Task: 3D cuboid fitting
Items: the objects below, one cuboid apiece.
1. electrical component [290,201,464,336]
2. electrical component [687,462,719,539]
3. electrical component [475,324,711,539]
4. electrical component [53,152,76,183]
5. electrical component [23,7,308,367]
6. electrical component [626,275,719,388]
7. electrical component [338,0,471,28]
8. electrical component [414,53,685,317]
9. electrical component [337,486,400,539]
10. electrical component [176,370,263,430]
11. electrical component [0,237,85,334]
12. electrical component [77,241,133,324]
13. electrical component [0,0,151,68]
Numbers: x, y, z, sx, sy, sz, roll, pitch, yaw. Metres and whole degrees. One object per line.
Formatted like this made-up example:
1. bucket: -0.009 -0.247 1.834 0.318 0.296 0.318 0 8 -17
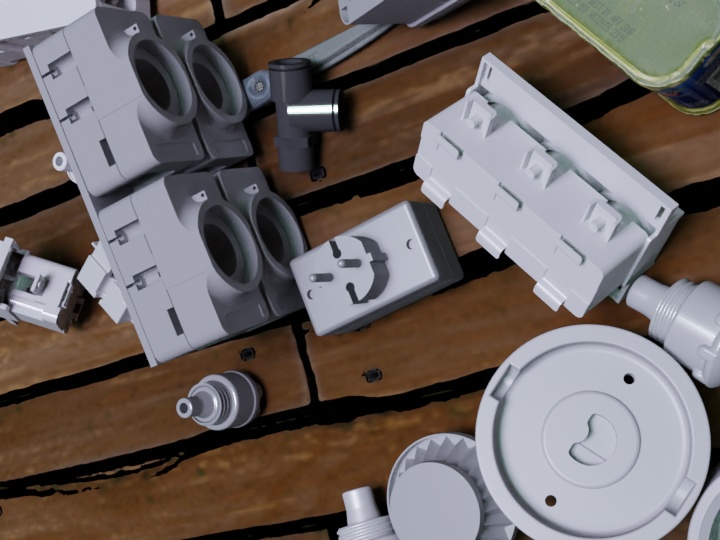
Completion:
1. electrical component: 0.000 0.000 0.589 0.083 0.076 0.047 -27 78 26
2. electrical component: 0.203 0.128 0.489 0.108 0.060 0.108 1 91 29
3. electrical component: 0.113 0.085 0.532 0.108 0.060 0.108 -2 78 10
4. electrical component: -0.171 -0.067 0.689 0.035 0.061 0.035 0 91 29
5. electrical component: -0.101 -0.051 0.613 0.060 0.105 0.186 -23 88 26
6. electrical component: 0.160 0.024 0.521 0.062 0.048 0.048 32 106 32
7. electrical component: 0.024 -0.191 0.566 0.078 0.057 0.113 171 91 -66
8. electrical component: 0.089 -0.039 0.540 0.121 0.063 0.078 44 151 21
9. electrical component: 0.006 0.154 0.607 0.048 0.048 0.062 -23 73 27
10. electrical component: -0.087 0.079 0.645 0.035 0.061 0.035 0 90 29
11. electrical component: -0.218 0.013 0.710 0.064 0.081 0.042 19 75 0
12. electrical component: -0.143 -0.003 0.685 0.066 0.048 0.055 45 118 21
13. electrical component: -0.229 -0.199 0.719 0.186 0.060 0.105 -3 89 29
